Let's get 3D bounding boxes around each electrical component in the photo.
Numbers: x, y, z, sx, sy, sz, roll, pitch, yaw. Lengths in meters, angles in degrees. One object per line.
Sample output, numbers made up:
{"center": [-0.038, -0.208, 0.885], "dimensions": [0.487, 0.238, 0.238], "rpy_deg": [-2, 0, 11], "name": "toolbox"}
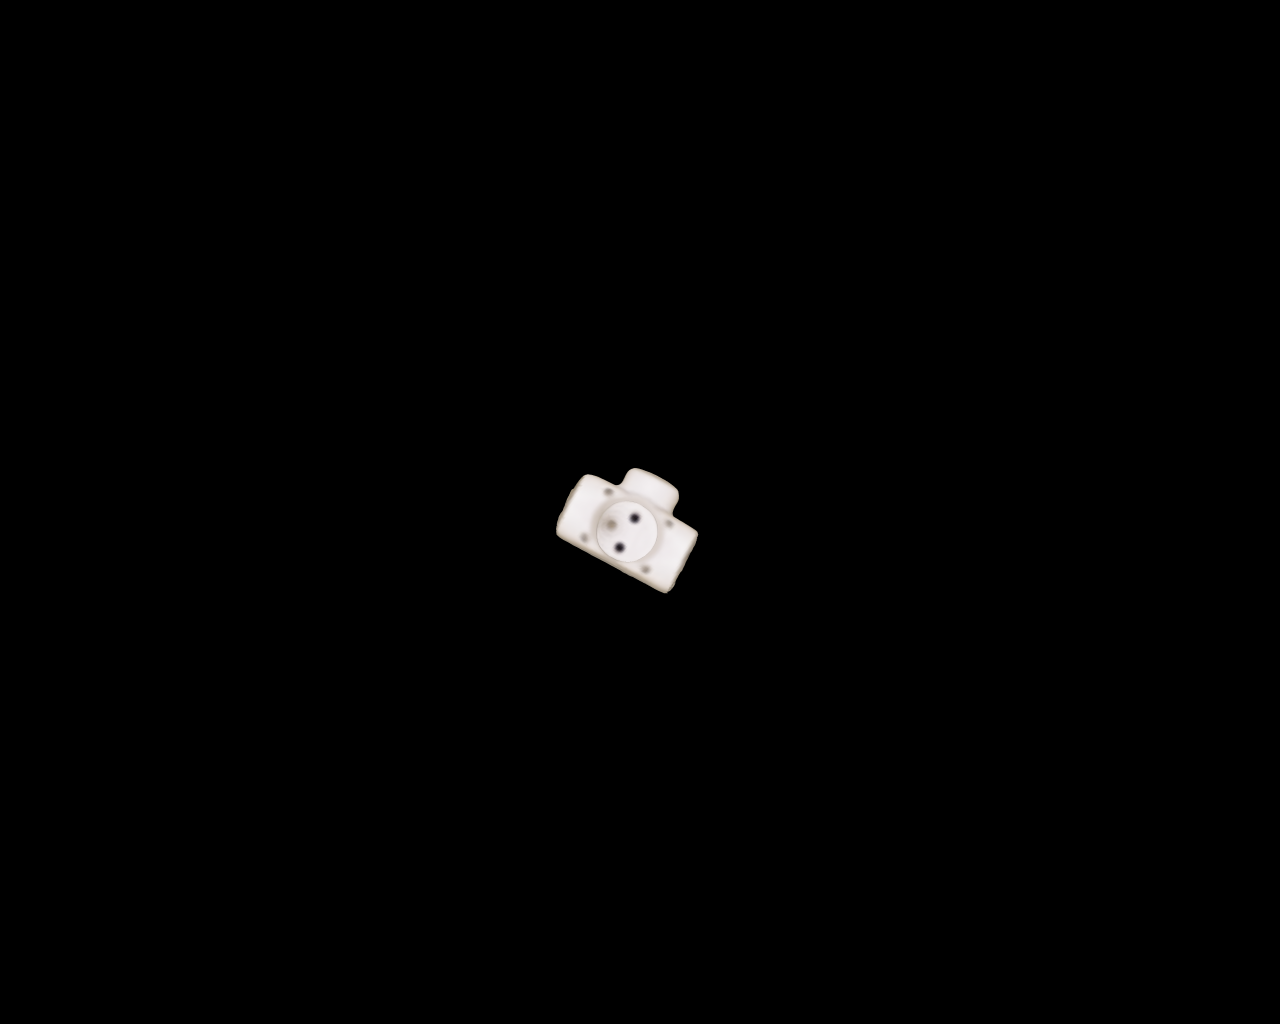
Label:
{"center": [0.001, -0.003, 0.650], "dimensions": [0.077, 0.079, 0.044], "rpy_deg": [28, -7, 4], "name": "electrical component"}
